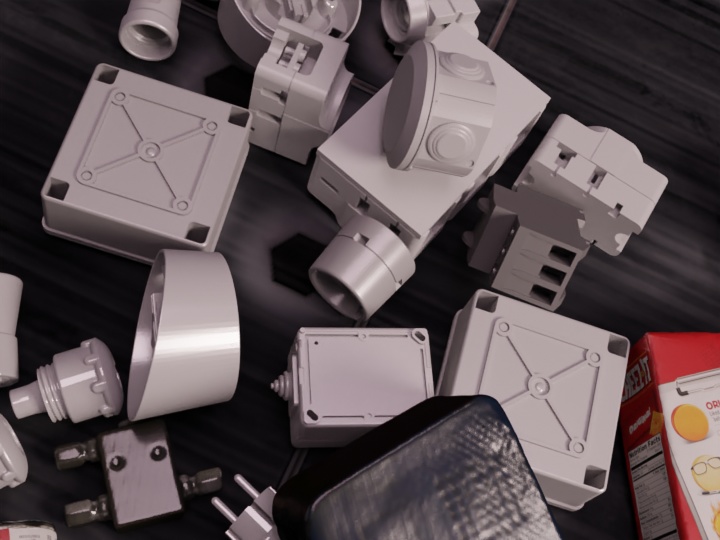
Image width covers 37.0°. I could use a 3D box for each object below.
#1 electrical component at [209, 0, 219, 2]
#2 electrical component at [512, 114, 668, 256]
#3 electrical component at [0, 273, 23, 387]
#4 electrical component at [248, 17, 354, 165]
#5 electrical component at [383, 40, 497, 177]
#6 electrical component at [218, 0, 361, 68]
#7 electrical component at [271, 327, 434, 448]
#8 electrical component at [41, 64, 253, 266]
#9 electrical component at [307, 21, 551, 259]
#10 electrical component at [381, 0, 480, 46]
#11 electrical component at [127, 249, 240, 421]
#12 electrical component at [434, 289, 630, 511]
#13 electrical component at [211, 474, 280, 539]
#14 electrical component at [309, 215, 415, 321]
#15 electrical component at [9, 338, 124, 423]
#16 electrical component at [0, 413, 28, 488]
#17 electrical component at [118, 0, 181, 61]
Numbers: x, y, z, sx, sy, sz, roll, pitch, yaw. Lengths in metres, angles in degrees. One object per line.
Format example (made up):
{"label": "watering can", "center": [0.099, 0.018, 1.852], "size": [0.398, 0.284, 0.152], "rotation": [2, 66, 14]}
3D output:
{"label": "electrical component", "center": [-0.123, -0.222, 0.782], "size": [0.061, 0.035, 0.035], "rotation": [27, 63, 3]}
{"label": "electrical component", "center": [0.164, -0.063, 0.763], "size": [0.089, 0.050, 0.055], "rotation": [33, 64, 4]}
{"label": "electrical component", "center": [-0.222, 0.039, 0.640], "size": [0.044, 0.044, 0.065], "rotation": [-4, 72, -14]}
{"label": "electrical component", "center": [-0.040, -0.116, 0.721], "size": [0.056, 0.089, 0.050], "rotation": [22, 64, -1]}
{"label": "electrical component", "center": [0.048, -0.098, 0.668], "size": [0.051, 0.080, 0.080], "rotation": [10, 64, -14]}
{"label": "electrical component", "center": [-0.051, -0.189, 0.762], "size": [0.099, 0.064, 0.099], "rotation": [11, 57, -18]}
{"label": "electrical component", "center": [-0.008, 0.074, 0.658], "size": [0.096, 0.061, 0.061], "rotation": [1, 66, -12]}
{"label": "electrical component", "center": [-0.136, -0.063, 0.695], "size": [0.109, 0.056, 0.108], "rotation": [17, 64, -4]}
{"label": "electrical component", "center": [0.046, -0.085, 0.741], "size": [0.089, 0.061, 0.150], "rotation": [40, 64, 7]}
{"label": "electrical component", "center": [0.049, -0.192, 0.792], "size": [0.055, 0.048, 0.066], "rotation": [-16, 70, -26]}
{"label": "electrical component", "center": [-0.107, 0.037, 0.635], "size": [0.064, 0.099, 0.099], "rotation": [-3, 67, -20]}
{"label": "electrical component", "center": [0.105, 0.082, 0.682], "size": [0.109, 0.056, 0.108], "rotation": [19, 64, -3]}
{"label": "electrical component", "center": [-0.051, 0.152, 0.621], "size": [0.077, 0.047, 0.066], "rotation": [42, 64, 8]}
{"label": "electrical component", "center": [0.000, 0.000, 0.698], "size": [0.055, 0.055, 0.047], "rotation": [39, 68, 7]}
{"label": "electrical component", "center": [-0.174, 0.070, 0.635], "size": [0.062, 0.048, 0.048], "rotation": [-17, 71, -11]}
{"label": "electrical component", "center": [-0.223, 0.110, 0.606], "size": [0.062, 0.048, 0.048], "rotation": [-28, 74, -14]}
{"label": "electrical component", "center": [-0.146, -0.177, 0.755], "size": [0.040, 0.040, 0.046], "rotation": [9, 59, -8]}
